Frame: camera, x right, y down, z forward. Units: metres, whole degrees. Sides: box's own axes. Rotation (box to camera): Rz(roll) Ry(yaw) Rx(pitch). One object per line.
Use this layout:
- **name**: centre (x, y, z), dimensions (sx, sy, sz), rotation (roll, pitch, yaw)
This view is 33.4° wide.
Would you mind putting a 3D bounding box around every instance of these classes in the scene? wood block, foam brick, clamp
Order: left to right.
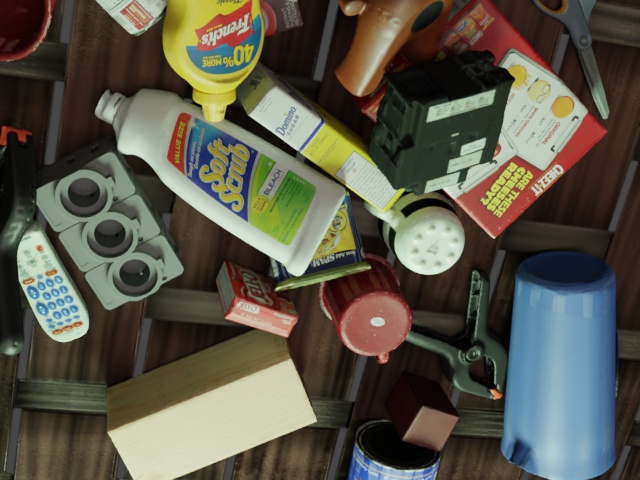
- **clamp**: centre (-0.323, -0.007, 1.036), dimensions (0.036, 0.165, 0.210), rotation (7, 93, -48)
- **wood block**: centre (-0.119, 0.179, 1.166), dimensions (0.206, 0.090, 0.091), rotation (-22, 117, -1)
- **foam brick**: centre (0.117, 0.198, 1.232), dimensions (0.053, 0.078, 0.051), rotation (21, 107, -20)
- **clamp**: centre (0.159, 0.124, 1.228), dimensions (0.120, 0.039, 0.171), rotation (-23, 117, 0)

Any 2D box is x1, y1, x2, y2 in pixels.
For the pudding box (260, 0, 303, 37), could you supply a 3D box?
- **pudding box**: centre (-0.074, -0.245, 1.006), dimensions (0.090, 0.039, 0.113), rotation (-17, 117, -3)

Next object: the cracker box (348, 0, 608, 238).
- **cracker box**: centre (0.161, -0.132, 1.092), dimensions (0.164, 0.072, 0.213), rotation (-44, 117, 11)

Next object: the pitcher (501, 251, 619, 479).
- **pitcher**: centre (0.283, 0.138, 1.222), dimensions (0.145, 0.149, 0.243), rotation (-1, 112, 5)

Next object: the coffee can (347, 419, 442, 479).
- **coffee can**: centre (0.080, 0.298, 1.256), dimensions (0.102, 0.103, 0.140), rotation (3, 114, -14)

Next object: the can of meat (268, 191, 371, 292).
- **can of meat**: centre (-0.007, 0.001, 1.107), dimensions (0.102, 0.057, 0.084), rotation (-13, 85, -8)

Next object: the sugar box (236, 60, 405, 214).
- **sugar box**: centre (0.001, -0.103, 1.058), dimensions (0.176, 0.093, 0.048), rotation (37, 101, -25)

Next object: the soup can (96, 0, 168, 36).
- **soup can**: centre (-0.183, -0.244, 0.967), dimensions (0.068, 0.068, 0.102), rotation (-42, 116, 9)

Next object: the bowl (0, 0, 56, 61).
- **bowl**: centre (-0.284, -0.241, 0.929), dimensions (0.162, 0.055, 0.162), rotation (16, 130, 20)

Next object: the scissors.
- **scissors**: centre (0.283, -0.226, 1.104), dimensions (0.096, 0.016, 0.201), rotation (-39, 116, 7)

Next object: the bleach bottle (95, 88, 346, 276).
- **bleach bottle**: centre (-0.105, -0.067, 1.039), dimensions (0.251, 0.068, 0.102), rotation (28, 85, -2)

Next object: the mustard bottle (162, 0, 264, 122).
- **mustard bottle**: centre (-0.096, -0.198, 0.965), dimensions (0.096, 0.058, 0.192), rotation (-18, 126, -33)

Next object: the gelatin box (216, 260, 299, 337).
- **gelatin box**: centre (-0.067, 0.061, 1.121), dimensions (0.073, 0.089, 0.030), rotation (20, 108, -20)

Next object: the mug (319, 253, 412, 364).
- **mug**: centre (0.054, 0.083, 1.162), dimensions (0.093, 0.081, 0.117), rotation (-16, 117, -5)
